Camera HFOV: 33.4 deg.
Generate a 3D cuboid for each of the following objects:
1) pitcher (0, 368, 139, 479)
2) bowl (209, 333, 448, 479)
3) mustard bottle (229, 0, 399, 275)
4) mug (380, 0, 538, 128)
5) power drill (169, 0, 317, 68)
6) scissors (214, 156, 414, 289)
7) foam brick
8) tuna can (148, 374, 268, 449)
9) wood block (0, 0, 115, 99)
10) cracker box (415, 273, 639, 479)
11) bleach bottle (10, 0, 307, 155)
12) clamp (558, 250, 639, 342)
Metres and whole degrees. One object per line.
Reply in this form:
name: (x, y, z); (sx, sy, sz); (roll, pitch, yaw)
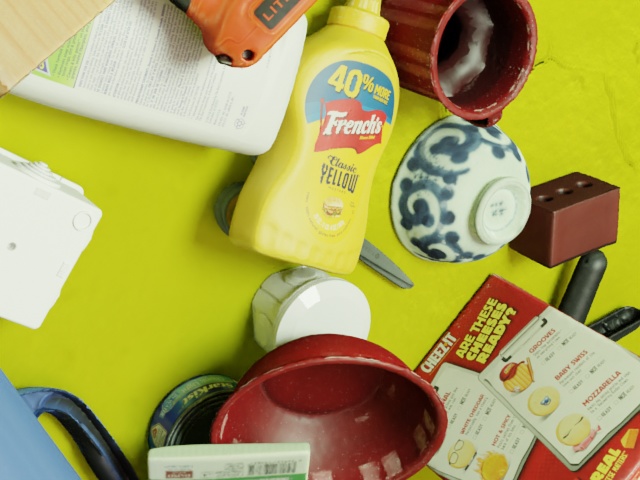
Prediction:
pitcher: (-0.200, 0.161, 0.654); (0.145, 0.149, 0.243); (-25, 119, -6)
bowl: (0.004, 0.115, 0.737); (0.162, 0.055, 0.162); (-4, 133, -4)
mustard bottle: (0.006, -0.077, 0.712); (0.096, 0.058, 0.191); (16, 90, -40)
mug: (0.094, -0.129, 0.748); (0.093, 0.082, 0.117); (-41, 126, -14)
power drill: (-0.065, -0.197, 0.552); (0.187, 0.057, 0.184); (41, 100, -22)
scissors: (-0.005, 0.001, 0.776); (0.096, 0.016, 0.201); (-45, 126, -14)
foam brick: (0.202, -0.018, 0.886); (0.078, 0.053, 0.051); (-19, 119, -28)
tuna can: (-0.080, 0.141, 0.774); (0.086, 0.034, 0.086); (-13, 116, -29)
wood block: (-0.200, -0.156, 0.479); (0.206, 0.090, 0.090); (50, 54, -17)
cracker box: (0.170, 0.143, 0.828); (0.164, 0.214, 0.072); (-50, 130, -6)
bleach bottle: (-0.133, -0.123, 0.612); (0.250, 0.068, 0.102); (14, 93, -33)
clamp: (0.215, 0.090, 0.948); (0.171, 0.039, 0.120); (-44, 126, -11)
